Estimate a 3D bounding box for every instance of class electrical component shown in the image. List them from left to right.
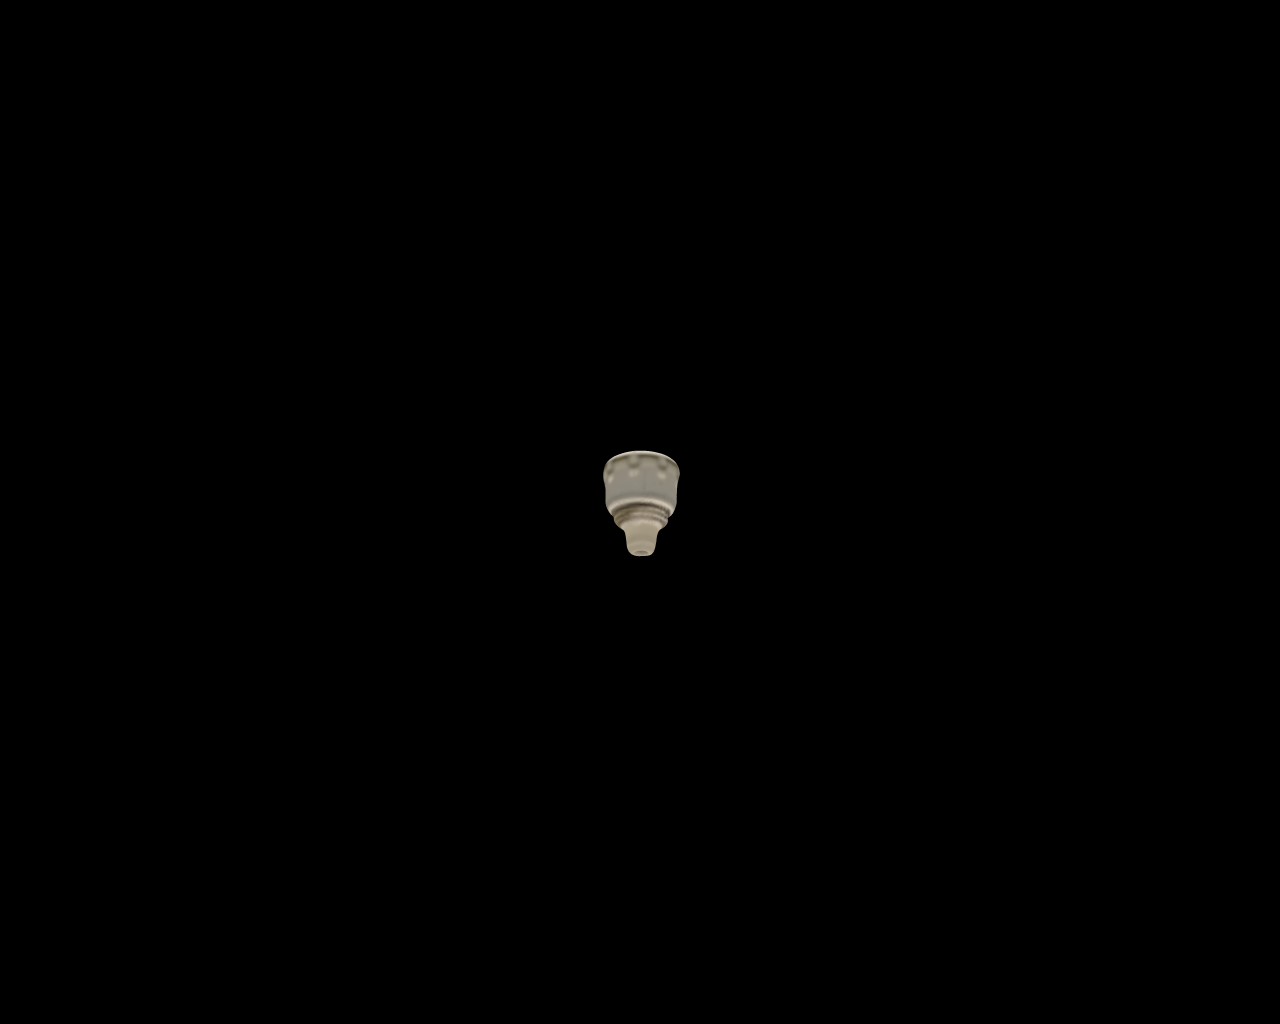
[{"bbox_3d":[0.001,-0.003,0.650,0.048,0.062,0.048,0,-22,0],"label":"electrical component"}]
